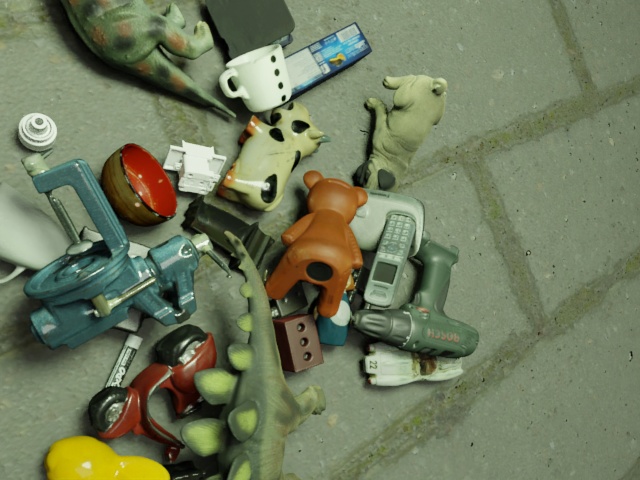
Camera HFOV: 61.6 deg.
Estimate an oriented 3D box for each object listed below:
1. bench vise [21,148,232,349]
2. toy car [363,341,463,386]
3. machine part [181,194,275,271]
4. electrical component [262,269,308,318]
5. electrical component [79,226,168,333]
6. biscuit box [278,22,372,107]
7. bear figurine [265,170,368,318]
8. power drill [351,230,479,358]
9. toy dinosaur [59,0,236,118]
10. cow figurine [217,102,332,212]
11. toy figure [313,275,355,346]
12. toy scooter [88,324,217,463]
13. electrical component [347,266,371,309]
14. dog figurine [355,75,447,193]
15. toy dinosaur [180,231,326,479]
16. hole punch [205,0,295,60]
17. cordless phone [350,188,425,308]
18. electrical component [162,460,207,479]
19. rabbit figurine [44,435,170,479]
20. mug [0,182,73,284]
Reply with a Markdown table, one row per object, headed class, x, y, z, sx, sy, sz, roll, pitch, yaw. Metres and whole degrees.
| class | x | y | z | sx | sy | sz | roll | pitch | yaw |
| --- | --- | --- | --- | --- | --- | --- | --- | --- | --- |
| bench vise | -0.241 | 0.006 | 0.607 | 0.224 | 0.129 | 0.240 | -25 | 114 | -11 |
| toy car | 0.161 | 0.205 | 0.915 | 0.202 | 0.056 | 0.073 | 3 | 81 | -30 |
| machine part | -0.137 | -0.007 | 0.792 | 0.138 | 0.039 | 0.084 | 37 | 71 | -21 |
| electrical component | -0.054 | 0.076 | 0.820 | 0.102 | 0.045 | 0.078 | -14 | 87 | -31 |
| electrical component | -0.263 | 0.058 | 0.698 | 0.134 | 0.058 | 0.115 | 23 | 74 | -25 |
| biscuit box | -0.005 | -0.294 | 0.899 | 0.203 | 0.063 | 0.059 | -37 | 100 | -29 |
| bear figurine | 0.000 | -0.005 | 0.800 | 0.120 | 0.131 | 0.196 | 19 | 38 | -9 |
| power drill | 0.164 | 0.088 | 0.892 | 0.232 | 0.086 | 0.207 | 23 | 51 | -19 |
| toy dinosaur | -0.280 | -0.315 | 0.722 | 0.192 | 0.131 | 0.404 | -33 | 103 | -17 |
| cow figurine | -0.065 | -0.131 | 0.827 | 0.127 | 0.085 | 0.195 | 28 | 67 | -17 |
| toy figure | 0.025 | 0.090 | 0.858 | 0.064 | 0.058 | 0.154 | 24 | 67 | -51 |
| toy scooter | -0.195 | 0.208 | 0.703 | 0.184 | 0.075 | 0.135 | -41 | 111 | -31 |
| electrical component | 0.079 | 0.073 | 0.909 | 0.063 | 0.021 | 0.094 | 33 | 67 | -21 |
| dog figurine | 0.141 | -0.164 | 0.903 | 0.121 | 0.172 | 0.190 | 16 | 67 | -16 |
| toy dinosaur | -0.081 | 0.227 | 0.697 | 0.198 | 0.105 | 0.471 | 8 | 77 | -61 |
| hole punch | -0.107 | -0.346 | 0.846 | 0.116 | 0.092 | 0.142 | -25 | 101 | 4 |
| cordless phone | 0.081 | 0.014 | 0.853 | 0.088 | 0.147 | 0.184 | 60 | 46 | -59 |
| electrical component | -0.176 | 0.353 | 0.689 | 0.048 | 0.075 | 0.119 | 1 | 78 | -29 |
| rabbit figurine | -0.261 | 0.311 | 0.630 | 0.162 | 0.122 | 0.173 | -13 | 70 | -33 |
| mug | -0.361 | 0.003 | 0.639 | 0.107 | 0.081 | 0.109 | 36 | 61 | -29 |
